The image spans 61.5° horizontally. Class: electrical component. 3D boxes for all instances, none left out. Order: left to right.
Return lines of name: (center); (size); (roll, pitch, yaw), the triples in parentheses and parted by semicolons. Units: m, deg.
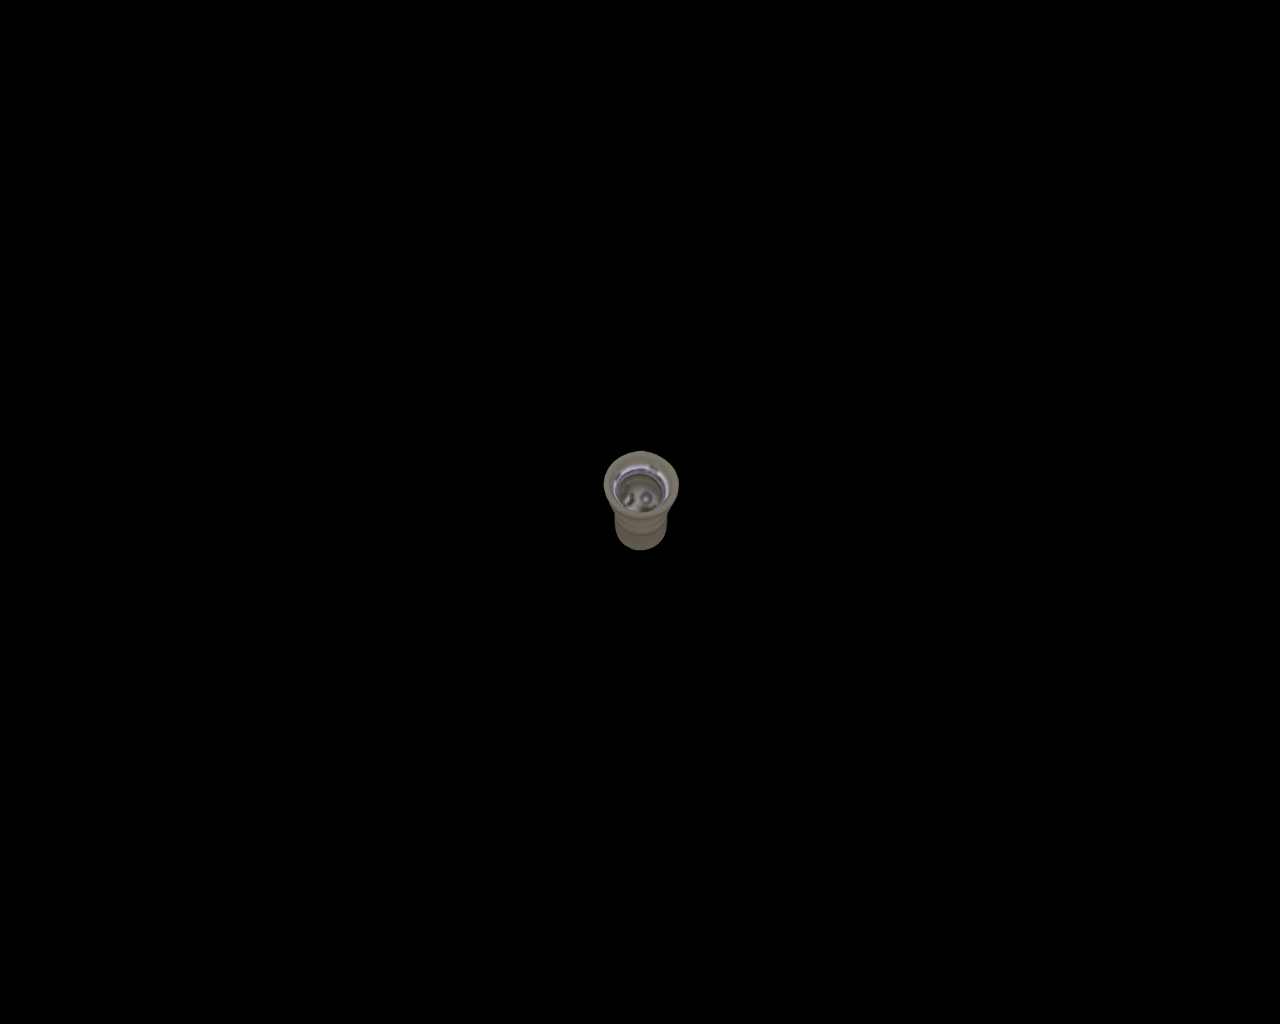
electrical component: (0.001, -0.003, 0.650); (0.044, 0.044, 0.065); (0, -27, 0)
